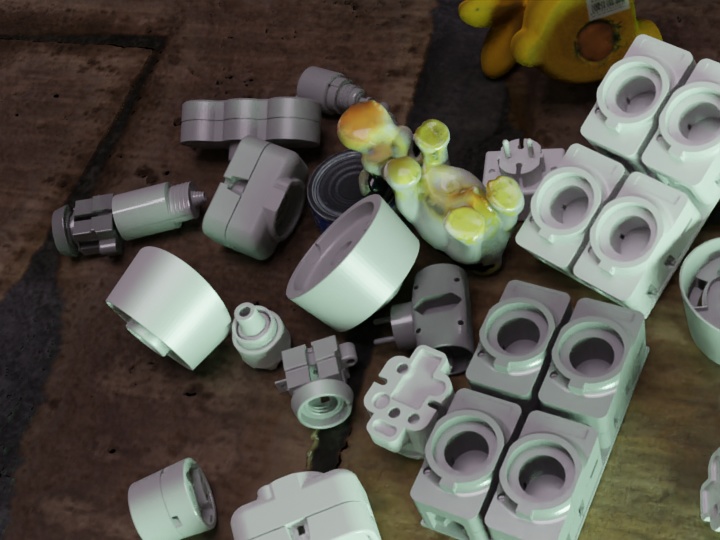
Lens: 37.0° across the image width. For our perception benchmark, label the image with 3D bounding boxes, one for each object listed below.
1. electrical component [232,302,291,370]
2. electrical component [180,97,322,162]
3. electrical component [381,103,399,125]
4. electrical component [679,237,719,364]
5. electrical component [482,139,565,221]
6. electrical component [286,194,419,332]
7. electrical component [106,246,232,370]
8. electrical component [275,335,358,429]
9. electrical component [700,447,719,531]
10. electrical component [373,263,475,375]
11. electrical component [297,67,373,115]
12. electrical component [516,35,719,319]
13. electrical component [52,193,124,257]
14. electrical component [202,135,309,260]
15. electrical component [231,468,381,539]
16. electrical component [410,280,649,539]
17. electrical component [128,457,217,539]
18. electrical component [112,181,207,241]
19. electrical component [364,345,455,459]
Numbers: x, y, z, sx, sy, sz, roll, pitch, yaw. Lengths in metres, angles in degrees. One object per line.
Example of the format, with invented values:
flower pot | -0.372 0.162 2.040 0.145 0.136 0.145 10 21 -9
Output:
electrical component | -0.082 0.049 0.859 0.043 0.062 0.043 -8 54 12
electrical component | -0.102 -0.117 0.994 0.138 0.052 0.073 1 87 21
electrical component | 0.020 -0.127 0.973 0.035 0.035 0.061 -7 51 13
electrical component | 0.279 0.023 0.766 0.099 0.064 0.099 -8 53 11
electrical component | 0.133 -0.081 0.878 0.066 0.076 0.047 -1 55 17
electrical component | 0.000 0.000 0.852 0.108 0.060 0.108 -43 17 16
electrical component | -0.155 0.033 0.872 0.099 0.099 0.064 29 74 32
electrical component | -0.031 0.088 0.828 0.066 0.048 0.055 -17 45 4
electrical component | 0.259 0.140 0.685 0.057 0.078 0.058 11 56 -1
electrical component | 0.048 0.041 0.837 0.079 0.043 0.077 -12 51 13
electrical component | -0.023 -0.165 1.010 0.078 0.040 0.040 20 63 28
electrical component | 0.213 -0.073 0.815 0.105 0.060 0.186 32 93 33
electrical component | -0.249 -0.038 0.986 0.055 0.048 0.066 -8 53 2
electrical component | -0.086 -0.061 0.931 0.059 0.053 0.095 22 82 17
electrical component | -0.039 0.182 0.756 0.095 0.053 0.059 -22 52 1
electrical component | 0.122 0.104 0.758 0.105 0.060 0.186 15 61 26
electrical component | -0.139 0.173 0.794 0.047 0.055 0.055 -22 52 6
electrical component | -0.179 -0.057 0.978 0.081 0.043 0.043 -13 52 8
electrical component | 0.040 0.103 0.786 0.058 0.057 0.078 21 64 29
